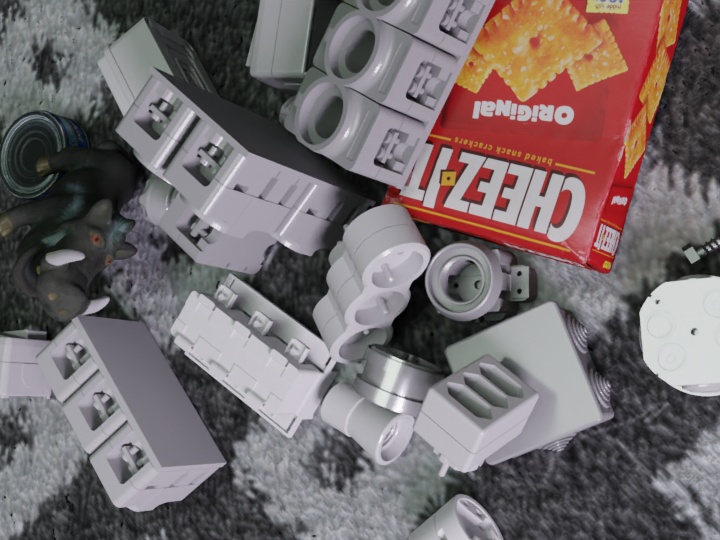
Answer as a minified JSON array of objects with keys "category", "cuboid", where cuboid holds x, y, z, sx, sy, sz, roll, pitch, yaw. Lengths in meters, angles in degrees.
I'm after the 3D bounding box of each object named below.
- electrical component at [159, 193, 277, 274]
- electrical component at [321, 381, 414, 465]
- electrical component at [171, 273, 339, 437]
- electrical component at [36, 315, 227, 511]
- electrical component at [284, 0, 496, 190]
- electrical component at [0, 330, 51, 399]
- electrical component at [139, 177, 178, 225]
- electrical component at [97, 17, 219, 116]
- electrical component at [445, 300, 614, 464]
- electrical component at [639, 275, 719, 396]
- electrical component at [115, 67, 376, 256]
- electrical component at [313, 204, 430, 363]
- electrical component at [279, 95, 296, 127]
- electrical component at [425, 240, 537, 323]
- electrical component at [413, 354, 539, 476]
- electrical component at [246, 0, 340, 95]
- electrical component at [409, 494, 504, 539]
[{"category":"electrical component","cuboid":[-0.112,-0.037,0.863,0.056,0.089,0.050,42,102,25]},{"category":"electrical component","cuboid":[0.003,0.113,0.813,0.065,0.044,0.044,28,96,32]},{"category":"electrical component","cuboid":[-0.086,0.065,0.851,0.121,0.063,0.078,34,99,26]},{"category":"electrical component","cuboid":[-0.191,0.117,0.883,0.062,0.089,0.150,-42,67,16]},{"category":"electrical component","cuboid":[0.016,-0.147,0.758,0.089,0.062,0.150,38,107,44]},{"category":"electrical component","cuboid":[-0.333,0.082,0.976,0.096,0.062,0.061,2,84,27]},{"category":"electrical component","cuboid":[-0.152,-0.057,0.912,0.062,0.043,0.043,8,87,27]},{"category":"electrical component","cuboid":[-0.163,-0.146,0.911,0.057,0.078,0.113,-35,69,16]},{"category":"electrical component","cuboid":[0.120,0.079,0.752,0.100,0.048,0.099,-27,72,22]},{"category":"electrical component","cuboid":[0.223,0.042,0.703,0.080,0.051,0.080,-4,82,27]},{"category":"electrical component","cuboid":[-0.082,-0.073,0.798,0.105,0.186,0.060,42,102,25]},{"category":"electrical component","cuboid":[0.000,0.000,0.794,0.073,0.052,0.138,63,148,32]},{"category":"electrical component","cuboid":[-0.028,-0.117,0.857,0.081,0.043,0.043,23,94,28]},{"category":"electrical component","cuboid":[0.082,0.009,0.776,0.078,0.057,0.058,-3,82,27]},{"category":"electrical component","cuboid":[0.071,0.107,0.712,0.047,0.066,0.076,39,130,26]},{"category":"electrical component","cuboid":[-0.049,-0.193,0.867,0.061,0.062,0.096,6,86,28]},{"category":"electrical component","cuboid":[0.068,0.195,0.761,0.047,0.055,0.055,-41,67,20]}]
